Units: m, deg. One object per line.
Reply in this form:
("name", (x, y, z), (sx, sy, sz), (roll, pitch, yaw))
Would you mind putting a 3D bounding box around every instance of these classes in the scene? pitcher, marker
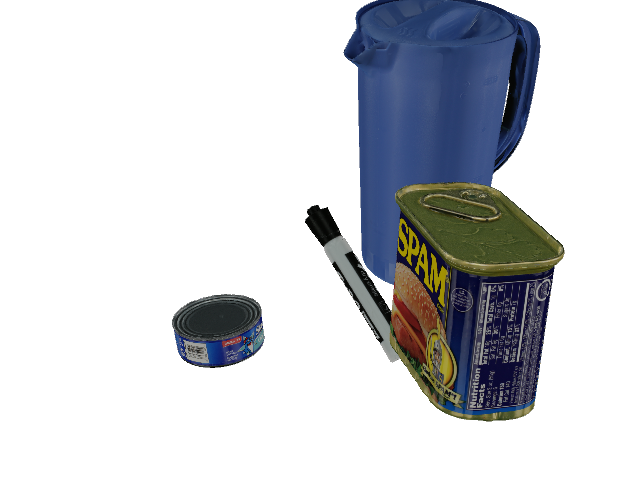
("pitcher", (0.103, -0.085, 0.934), (0.149, 0.243, 0.144), (9, 32, 13))
("marker", (0.025, 0.028, 0.734), (0.020, 0.121, 0.020), (-30, -11, -7))

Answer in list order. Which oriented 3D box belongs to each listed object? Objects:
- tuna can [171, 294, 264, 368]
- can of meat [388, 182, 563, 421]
("tuna can", (-0.097, 0.086, 1.018), (0.086, 0.034, 0.086), (-6, 25, 2))
("can of meat", (0.071, 0.028, 0.521), (0.057, 0.084, 0.102), (-4, 24, -14))
